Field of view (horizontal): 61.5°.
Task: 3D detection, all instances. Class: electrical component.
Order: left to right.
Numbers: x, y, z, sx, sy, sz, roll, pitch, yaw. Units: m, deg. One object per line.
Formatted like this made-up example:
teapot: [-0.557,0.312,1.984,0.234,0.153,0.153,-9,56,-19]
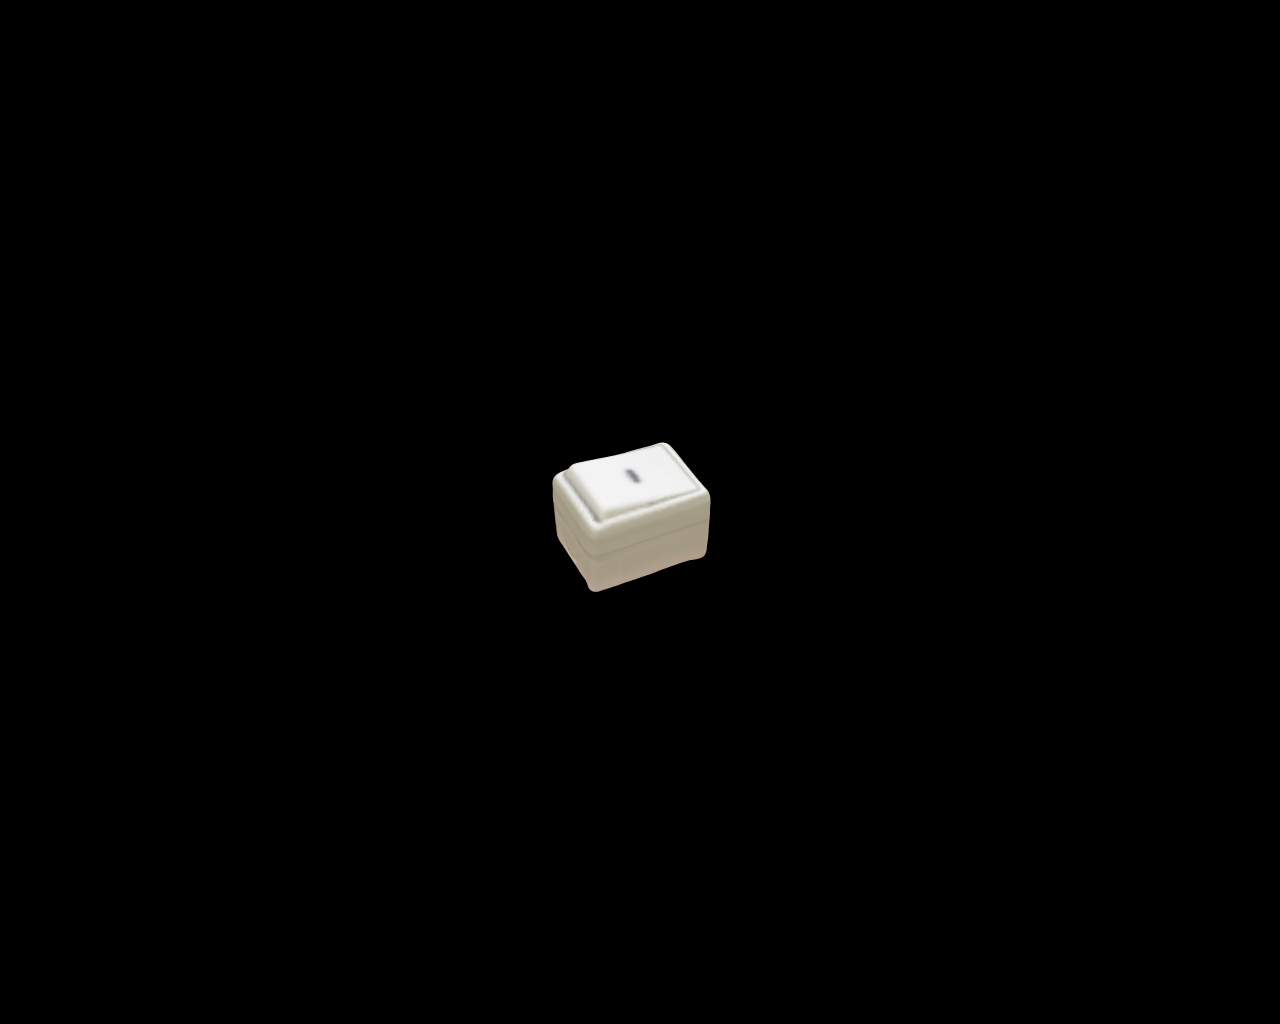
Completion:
electrical component: [0.001,-0.003,0.650,0.096,0.061,0.062,-18,44,-19]
